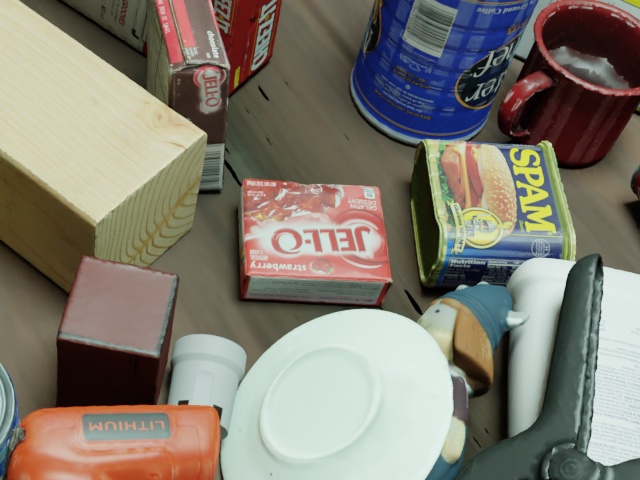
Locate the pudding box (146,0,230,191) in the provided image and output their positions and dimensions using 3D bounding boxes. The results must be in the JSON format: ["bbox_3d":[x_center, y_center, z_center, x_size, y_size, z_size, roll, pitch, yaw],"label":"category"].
[{"bbox_3d":[-0.082,-0.097,0.650,0.039,0.114,0.090,-6,55,-15],"label":"pudding box"}]

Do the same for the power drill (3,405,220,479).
[{"bbox_3d":[-0.061,0.154,0.464,0.184,0.057,0.188,4,33,-23],"label":"power drill"}]

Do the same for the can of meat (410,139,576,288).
[{"bbox_3d":[0.104,-0.016,0.669,0.084,0.057,0.102,3,52,-8],"label":"can of meat"}]

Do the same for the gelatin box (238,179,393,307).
[{"bbox_3d":[-0.004,0.001,0.646,0.089,0.030,0.073,3,53,-10],"label":"gelatin box"}]

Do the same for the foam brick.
[{"bbox_3d":[-0.105,0.055,0.551,0.053,0.078,0.051,12,50,-6],"label":"foam brick"}]

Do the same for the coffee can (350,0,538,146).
[{"bbox_3d":[0.084,-0.145,0.708,0.102,0.140,0.103,6,52,-8],"label":"coffee can"}]

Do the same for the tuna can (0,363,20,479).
[{"bbox_3d":[-0.194,0.091,0.531,0.086,0.034,0.086,6,52,-8],"label":"tuna can"}]

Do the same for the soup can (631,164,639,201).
[{"bbox_3d":[0.255,-0.010,0.691,0.068,0.069,0.102,-7,55,-18],"label":"soup can"}]

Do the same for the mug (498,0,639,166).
[{"bbox_3d":[0.169,-0.101,0.732,0.117,0.082,0.093,-25,62,-28],"label":"mug"}]

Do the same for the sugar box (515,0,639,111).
[{"bbox_3d":[0.207,-0.157,0.777,0.176,0.093,0.048,29,51,9],"label":"sugar box"}]

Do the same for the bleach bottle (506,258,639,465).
[{"bbox_3d":[0.139,0.132,0.560,0.102,0.068,0.250,10,54,3],"label":"bleach bottle"}]

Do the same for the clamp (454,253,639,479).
[{"bbox_3d":[0.122,0.107,0.516,0.210,0.036,0.165,-39,47,-2],"label":"clamp"}]

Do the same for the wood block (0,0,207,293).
[{"bbox_3d":[-0.176,-0.066,0.620,0.206,0.090,0.090,35,54,14],"label":"wood block"}]

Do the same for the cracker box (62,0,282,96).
[{"bbox_3d":[-0.121,-0.214,0.699,0.214,0.164,0.072,33,55,13],"label":"cracker box"}]
